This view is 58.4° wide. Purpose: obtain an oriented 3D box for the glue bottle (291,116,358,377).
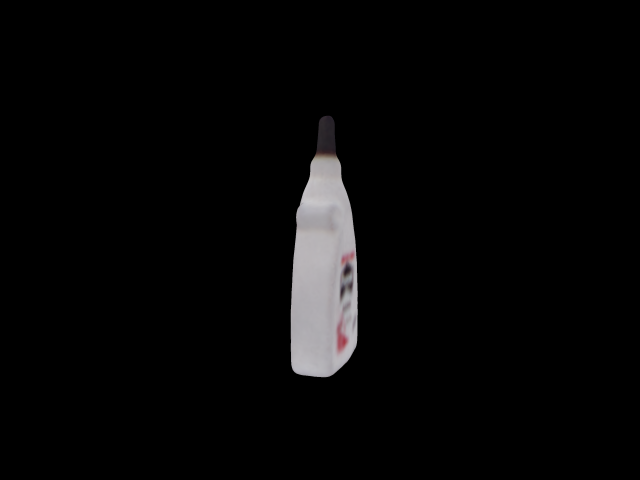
[{"bbox_3d":[0.004,0.001,0.400,0.037,0.173,0.078,2,7,14],"label":"glue bottle"}]
